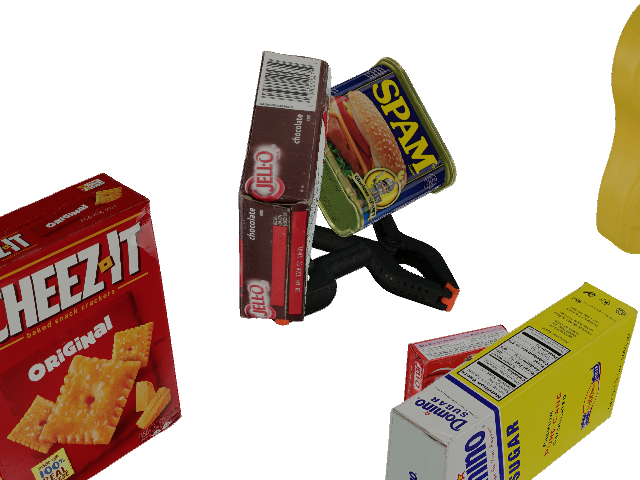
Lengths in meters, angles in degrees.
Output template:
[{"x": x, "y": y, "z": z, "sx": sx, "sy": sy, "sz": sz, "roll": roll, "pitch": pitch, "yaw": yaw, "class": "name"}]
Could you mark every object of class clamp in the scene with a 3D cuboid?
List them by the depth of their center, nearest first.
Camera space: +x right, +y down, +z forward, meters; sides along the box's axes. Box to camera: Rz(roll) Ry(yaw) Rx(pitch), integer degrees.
[{"x": -0.029, "y": 0.032, "z": 1.013, "sx": 0.120, "sy": 0.039, "sz": 0.171, "roll": 1, "pitch": 17, "yaw": 19, "class": "clamp"}, {"x": 0.068, "y": 0.014, "z": 1.240, "sx": 0.164, "sy": 0.036, "sz": 0.210, "roll": -20, "pitch": 50, "yaw": -38, "class": "clamp"}]

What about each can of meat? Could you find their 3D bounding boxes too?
[{"x": 0.031, "y": -0.064, "z": 0.742, "sx": 0.083, "sy": 0.102, "sz": 0.058, "roll": -28, "pitch": -1, "yaw": -22, "class": "can of meat"}]

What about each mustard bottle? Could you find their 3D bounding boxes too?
[{"x": 0.215, "y": -0.089, "z": 0.620, "sx": 0.096, "sy": 0.192, "sz": 0.058, "roll": -11, "pitch": 29, "yaw": -15, "class": "mustard bottle"}]

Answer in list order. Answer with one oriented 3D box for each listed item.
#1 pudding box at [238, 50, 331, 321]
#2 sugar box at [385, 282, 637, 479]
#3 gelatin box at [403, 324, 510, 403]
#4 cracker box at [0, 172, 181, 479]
[{"x": -0.019, "y": -0.028, "z": 0.554, "sx": 0.039, "sy": 0.113, "sz": 0.090, "roll": 7, "pitch": -43, "yaw": 1, "class": "pudding box"}, {"x": 0.113, "y": 0.102, "z": 0.626, "sx": 0.048, "sy": 0.093, "sz": 0.175, "roll": 30, "pitch": 44, "yaw": 35, "class": "sugar box"}, {"x": 0.110, "y": 0.111, "z": 0.842, "sx": 0.089, "sy": 0.073, "sz": 0.030, "roll": -10, "pitch": 30, "yaw": -23, "class": "gelatin box"}, {"x": -0.194, "y": 0.081, "z": 0.800, "sx": 0.072, "sy": 0.214, "sz": 0.163, "roll": 26, "pitch": 42, "yaw": 38, "class": "cracker box"}]
